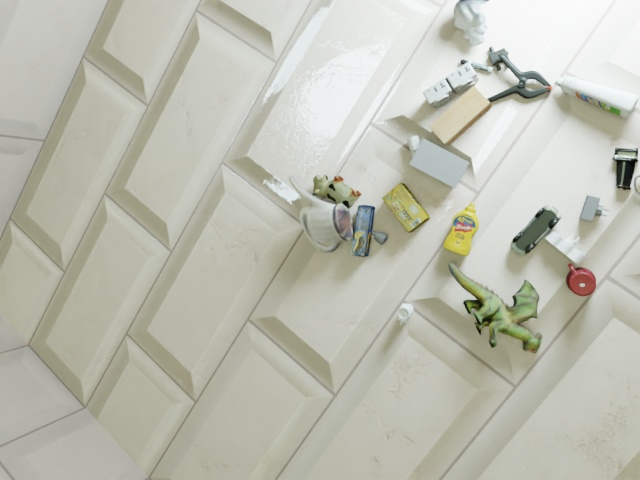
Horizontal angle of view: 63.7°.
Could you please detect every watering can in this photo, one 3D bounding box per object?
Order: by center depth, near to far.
[{"bbox_3d":[0.006,-0.102,2.026,0.223,0.106,0.342,-6,115,35],"label":"watering can"}]

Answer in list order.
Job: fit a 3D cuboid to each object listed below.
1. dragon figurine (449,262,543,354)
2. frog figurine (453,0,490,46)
[{"bbox_3d":[0.648,0.224,1.825,0.242,0.122,0.412,-25,84,4],"label":"dragon figurine"},{"bbox_3d":[0.531,-0.773,1.826,0.138,0.123,0.158,25,114,54],"label":"frog figurine"}]
